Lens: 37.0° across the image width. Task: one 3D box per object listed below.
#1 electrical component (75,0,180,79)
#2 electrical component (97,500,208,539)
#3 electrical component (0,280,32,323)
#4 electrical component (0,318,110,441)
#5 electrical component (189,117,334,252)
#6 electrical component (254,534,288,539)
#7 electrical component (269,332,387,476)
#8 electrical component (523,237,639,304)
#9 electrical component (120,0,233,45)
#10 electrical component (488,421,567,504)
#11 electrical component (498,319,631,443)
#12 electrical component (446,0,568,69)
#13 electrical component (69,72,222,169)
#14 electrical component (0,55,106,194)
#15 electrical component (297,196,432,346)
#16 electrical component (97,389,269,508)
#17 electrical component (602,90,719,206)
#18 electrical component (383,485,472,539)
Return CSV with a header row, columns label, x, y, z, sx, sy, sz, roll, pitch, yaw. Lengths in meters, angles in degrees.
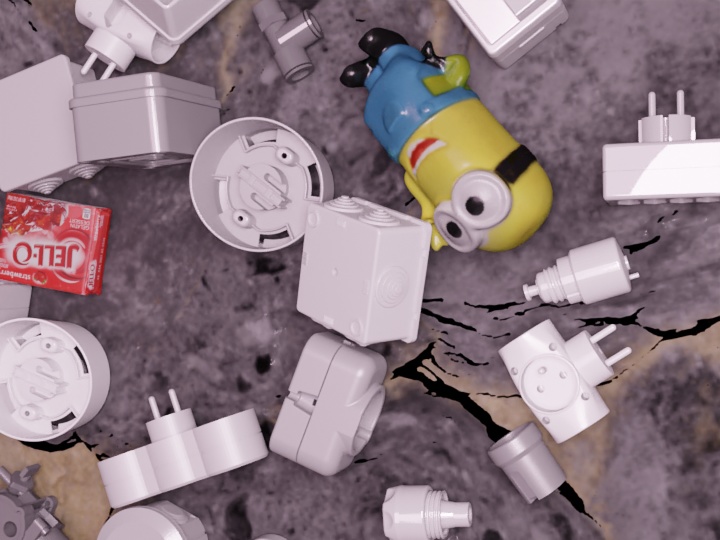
label,x,y,z,sx,sy,sz,roll,pitch,yaw
electrical component,-0.193,-0.185,0.859,0.077,0.043,0.079,29,84,15
electrical component,-0.164,0.223,0.849,0.080,0.051,0.080,0,90,18
electrical component,-0.315,0.046,0.890,0.047,0.066,0.076,10,93,17
electrical component,-0.257,0.087,0.872,0.099,0.064,0.099,0,90,18
electrical component,-0.071,-0.063,0.814,0.099,0.064,0.099,0,90,18
electrical component,-0.075,0.228,0.819,0.045,0.055,0.045,0,90,18
electrical component,-0.020,0.101,0.803,0.059,0.054,0.095,22,96,16
electrical component,0.154,0.005,0.755,0.078,0.040,0.040,-18,85,17
electrical component,-0.142,-0.246,0.820,0.109,0.056,0.109,42,74,13
electrical component,0.120,0.137,0.767,0.040,0.040,0.046,-36,85,14
electrical component,0.151,0.068,0.754,0.079,0.044,0.077,-35,80,15
electrical component,0.094,-0.202,0.764,0.062,0.061,0.096,-38,79,14
electrical component,-0.159,-0.111,0.817,0.078,0.113,0.057,-5,91,17
electrical component,-0.254,-0.117,0.880,0.100,0.048,0.099,-18,84,17
electrical component,0.000,0.000,0.772,0.100,0.048,0.099,23,112,48
electrical component,-0.145,0.131,0.843,0.138,0.052,0.073,-21,84,17
electrical component,0.210,-0.085,0.735,0.083,0.047,0.075,-1,88,17
electrical component,0.050,0.179,0.786,0.062,0.043,0.043,-4,88,17
